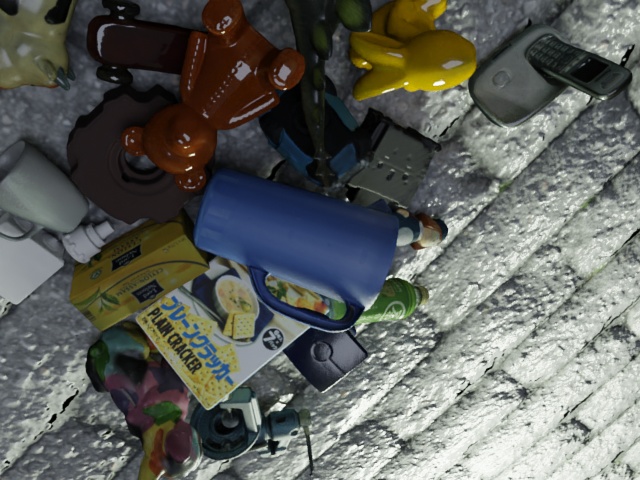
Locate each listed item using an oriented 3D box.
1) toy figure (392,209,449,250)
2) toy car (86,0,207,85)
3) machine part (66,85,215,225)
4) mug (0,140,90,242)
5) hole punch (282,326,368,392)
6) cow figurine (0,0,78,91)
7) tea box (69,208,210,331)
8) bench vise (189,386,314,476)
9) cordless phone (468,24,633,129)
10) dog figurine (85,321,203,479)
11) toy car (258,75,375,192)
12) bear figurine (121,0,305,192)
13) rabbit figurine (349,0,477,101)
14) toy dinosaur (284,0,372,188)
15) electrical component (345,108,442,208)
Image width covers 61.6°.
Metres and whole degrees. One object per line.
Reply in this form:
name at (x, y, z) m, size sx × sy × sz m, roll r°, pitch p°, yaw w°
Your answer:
toy figure at (0.144, -0.015, 0.855) m, size 0.154 × 0.058 × 0.064 m, roll 7°, pitch 155°, yaw -24°
toy car at (-0.163, -0.219, 0.625) m, size 0.202 × 0.053 × 0.089 m, roll -3°, pitch 118°, yaw -31°
machine part at (-0.222, -0.103, 0.676) m, size 0.179 × 0.056 × 0.179 m, roll -8°, pitch 121°, yaw -13°
mug at (-0.341, -0.046, 0.644) m, size 0.107 × 0.081 × 0.109 m, roll 41°, pitch 63°, yaw -41°
hole punch at (0.005, 0.176, 0.899) m, size 0.142 × 0.092 × 0.115 m, roll -39°, pitch 120°, yaw 10°
cow figurine at (-0.292, -0.244, 0.556) m, size 0.127 × 0.086 × 0.195 m, roll 30°, pitch 102°, yaw -28°
tea box at (-0.242, 0.035, 0.724) m, size 0.170 × 0.098 × 0.068 m, roll -30°, pitch 123°, yaw -3°
bench vise at (-0.121, 0.299, 0.894) m, size 0.224 × 0.129 × 0.240 m, roll 1°, pitch 139°, yaw 2°
cordless phone at (0.305, -0.202, 0.723) m, size 0.146 × 0.184 × 0.088 m, roll -39°, pitch 128°, yaw 5°
dog figurine at (-0.248, 0.241, 0.770) m, size 0.108 × 0.219 × 0.191 m, roll -38°, pitch 125°, yaw 1°
toy car at (-0.001, -0.132, 0.702) m, size 0.109 × 0.162 × 0.103 m, roll -41°, pitch 168°, yaw -2°
bear figurine at (-0.124, -0.147, 0.583) m, size 0.120 × 0.132 × 0.196 m, roll 41°, pitch 90°, yaw -16°
rabbit figurine at (0.112, -0.231, 0.647) m, size 0.162 × 0.173 × 0.121 m, roll -16°, pitch 127°, yaw -15°
toy dinosaur at (0.001, -0.297, 0.556) m, size 0.105 × 0.199 × 0.470 m, roll -7°, pitch 119°, yaw -12°
electrical component at (0.094, -0.106, 0.782) m, size 0.115 × 0.058 × 0.134 m, roll 18°, pitch 111°, yaw -25°
